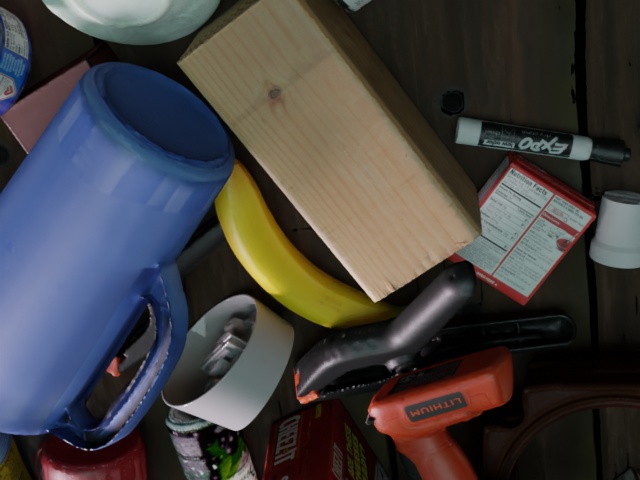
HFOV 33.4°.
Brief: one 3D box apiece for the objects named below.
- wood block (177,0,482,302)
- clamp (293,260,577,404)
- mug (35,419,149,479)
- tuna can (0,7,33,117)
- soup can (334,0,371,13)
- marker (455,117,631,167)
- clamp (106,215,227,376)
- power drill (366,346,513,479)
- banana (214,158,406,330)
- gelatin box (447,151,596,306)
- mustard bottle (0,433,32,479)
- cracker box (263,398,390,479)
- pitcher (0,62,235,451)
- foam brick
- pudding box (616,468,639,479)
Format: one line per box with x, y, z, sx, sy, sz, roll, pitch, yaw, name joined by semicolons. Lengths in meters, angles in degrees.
0.012;-0.074;0.711;0.091;0.090;0.206;-33;108;19;wood block
0.073;0.079;0.780;0.210;0.036;0.164;-28;146;36;clamp
-0.187;0.194;0.858;0.117;0.093;0.081;14;114;37;mug
-0.235;-0.120;0.716;0.086;0.033;0.086;-8;73;27;tuna can
0.043;-0.197;0.664;0.102;0.068;0.068;-32;108;18;soup can
0.155;-0.068;0.740;0.121;0.020;0.020;9;115;1;marker
-0.140;0.018;0.795;0.120;0.039;0.172;29;107;-1;clamp
0.126;0.172;0.733;0.185;0.057;0.187;-19;95;22;power drill
-0.015;0.016;0.772;0.197;0.037;0.070;36;108;-25;banana
0.141;-0.009;0.762;0.073;0.030;0.089;31;114;-8;gelatin box
-0.274;0.177;0.845;0.058;0.096;0.191;-11;113;11;mustard bottle
0.033;0.253;0.817;0.072;0.164;0.213;-27;110;13;cracker box
-0.153;0.014;0.699;0.149;0.145;0.243;25;121;-25;pitcher
-0.170;-0.092;0.738;0.078;0.053;0.051;-28;109;16;foam brick
0.246;0.253;0.867;0.090;0.039;0.114;39;113;-11;pudding box
